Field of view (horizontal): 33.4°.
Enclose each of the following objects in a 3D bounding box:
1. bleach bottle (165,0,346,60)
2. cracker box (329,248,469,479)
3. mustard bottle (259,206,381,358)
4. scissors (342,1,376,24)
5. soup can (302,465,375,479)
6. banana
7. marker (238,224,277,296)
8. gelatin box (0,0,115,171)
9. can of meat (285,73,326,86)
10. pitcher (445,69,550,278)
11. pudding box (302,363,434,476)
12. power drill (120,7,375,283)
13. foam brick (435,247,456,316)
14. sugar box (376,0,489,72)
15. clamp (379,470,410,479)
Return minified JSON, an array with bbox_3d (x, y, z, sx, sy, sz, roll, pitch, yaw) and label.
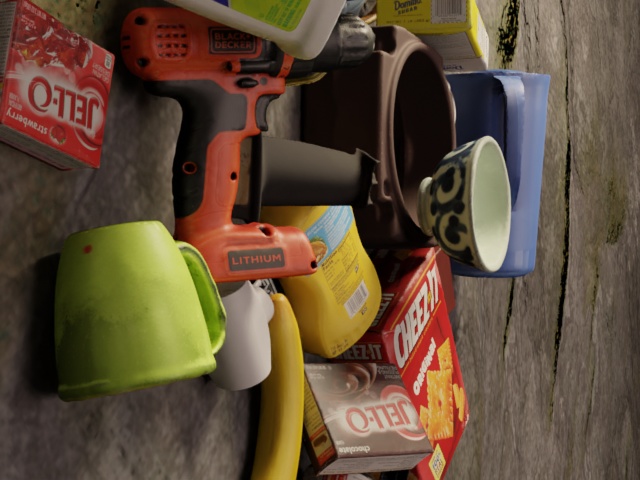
[{"bbox_3d":[-0.098,-0.183,0.603,0.250,0.068,0.103,11,117,-32],"label":"bleach bottle"},{"bbox_3d":[0.084,0.136,1.065,0.164,0.072,0.213,-53,135,-53],"label":"cracker box"},{"bbox_3d":[-0.006,0.001,0.891,0.096,0.058,0.191,-50,134,-34],"label":"mustard bottle"},{"bbox_3d":[0.028,-0.234,0.983,0.096,0.016,0.201,-63,163,21],"label":"scissors"},{"bbox_3d":[0.007,0.248,0.903,0.068,0.069,0.102,59,38,-47],"label":"soup can"},{"bbox_3d":[-0.035,0.144,0.842,0.069,0.037,0.198,55,40,-72],"label":"banana"},{"bbox_3d":[-0.046,0.037,0.854,0.020,0.020,0.121,-63,143,-45],"label":"marker"},{"bbox_3d":[-0.157,-0.086,0.610,0.089,0.030,0.073,29,63,-61],"label":"gelatin box"},{"bbox_3d":[-0.028,-0.189,0.856,0.083,0.058,0.102,44,50,-54],"label":"can of meat"},{"bbox_3d":[0.203,-0.079,1.257,0.148,0.145,0.243,-6,97,-51],"label":"pitcher"},{"bbox_3d":[0.033,0.151,0.905,0.113,0.039,0.090,4,49,-38],"label":"pudding box"},{"bbox_3d":[-0.043,-0.068,0.735,0.184,0.057,0.188,-5,97,-25],"label":"power drill"},{"bbox_3d":[0.110,0.046,1.148,0.052,0.051,0.078,-37,123,-59],"label":"foam brick"},{"bbox_3d":[0.119,-0.211,1.091,0.176,0.093,0.048,7,84,-76],"label":"sugar box"},{"bbox_3d":[0.061,0.248,0.985,0.172,0.039,0.120,105,6,-48],"label":"clamp"}]
